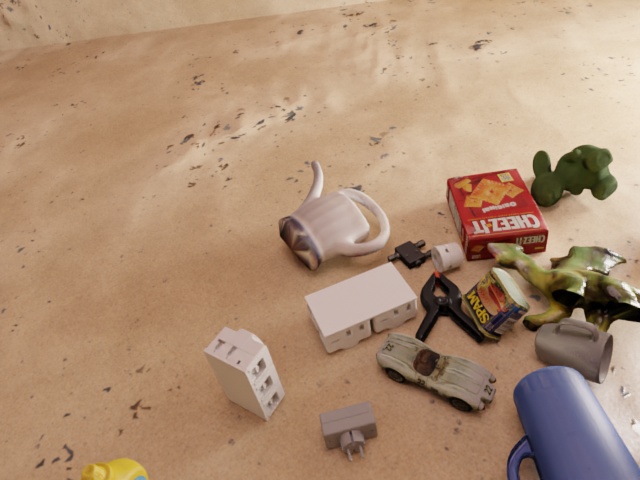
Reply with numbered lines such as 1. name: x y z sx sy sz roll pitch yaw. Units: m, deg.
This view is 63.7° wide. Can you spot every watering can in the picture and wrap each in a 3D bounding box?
1. watering can: 0.004 -0.059 1.179 0.226 0.101 0.353 -28 45 -18

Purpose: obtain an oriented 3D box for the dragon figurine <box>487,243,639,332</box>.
1. dragon figurine: 0.506 0.075 0.929 0.411 0.119 0.248 12 38 23
